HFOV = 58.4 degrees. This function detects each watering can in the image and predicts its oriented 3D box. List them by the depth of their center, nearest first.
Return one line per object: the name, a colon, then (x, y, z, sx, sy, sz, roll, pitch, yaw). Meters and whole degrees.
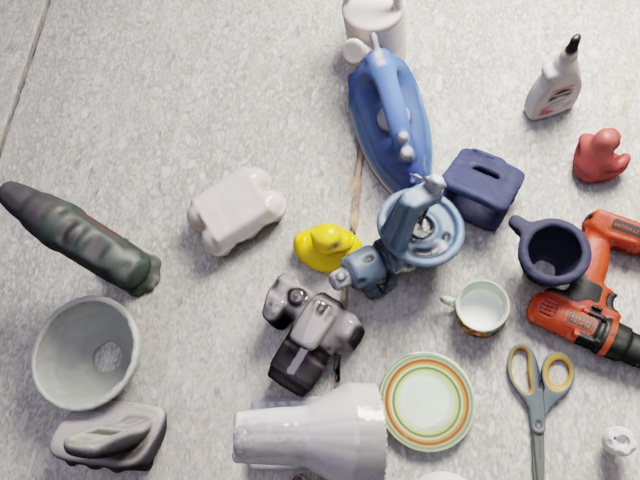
watering can: (0.084, -0.351, 0.895, 0.100, 0.194, 0.173, -4, 71, 9)

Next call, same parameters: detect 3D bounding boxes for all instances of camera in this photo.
camera: (-0.029, 0.136, 0.799, 0.143, 0.101, 0.137, 29, 78, 17)

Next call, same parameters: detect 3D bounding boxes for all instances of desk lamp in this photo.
desk lamp: (-0.014, 0.241, 0.700, 0.203, 0.214, 0.118, -4, 71, 8)

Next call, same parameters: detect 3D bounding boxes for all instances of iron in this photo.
iron: (0.113, -0.177, 0.859, 0.118, 0.141, 0.258, -16, 70, 4)

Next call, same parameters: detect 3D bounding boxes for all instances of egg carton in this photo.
egg carton: (-0.130, -0.046, 0.894, 0.150, 0.069, 0.107, -34, 69, -3)

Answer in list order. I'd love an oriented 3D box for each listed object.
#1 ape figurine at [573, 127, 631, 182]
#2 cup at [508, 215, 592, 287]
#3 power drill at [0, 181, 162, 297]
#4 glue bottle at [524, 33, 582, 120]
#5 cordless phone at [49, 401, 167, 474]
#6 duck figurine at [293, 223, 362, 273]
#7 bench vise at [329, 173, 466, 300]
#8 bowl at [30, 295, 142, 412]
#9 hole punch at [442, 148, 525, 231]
ape figurine: (0.404, -0.128, 0.820, 0.076, 0.092, 0.077, -33, 69, -2)
cup: (0.301, 0.019, 0.786, 0.092, 0.095, 0.117, -44, 70, -7)
power drill: (-0.328, 0.010, 0.834, 0.229, 0.209, 0.076, 27, 78, 17)
glue bottle: (0.346, -0.237, 0.824, 0.078, 0.173, 0.037, -22, 69, 2)
cordless phone: (-0.301, 0.258, 0.758, 0.147, 0.185, 0.094, 0, 71, 10)
duck figurine: (0.008, 0.003, 0.846, 0.104, 0.086, 0.077, 6, 73, 12)
bench vise: (0.110, 0.004, 0.756, 0.121, 0.220, 0.207, 38, 81, 19)
bowl: (-0.333, 0.171, 0.852, 0.167, 0.075, 0.167, -3, 71, 9)
hole punch: (0.234, -0.084, 0.835, 0.108, 0.091, 0.101, 27, 78, 17)
